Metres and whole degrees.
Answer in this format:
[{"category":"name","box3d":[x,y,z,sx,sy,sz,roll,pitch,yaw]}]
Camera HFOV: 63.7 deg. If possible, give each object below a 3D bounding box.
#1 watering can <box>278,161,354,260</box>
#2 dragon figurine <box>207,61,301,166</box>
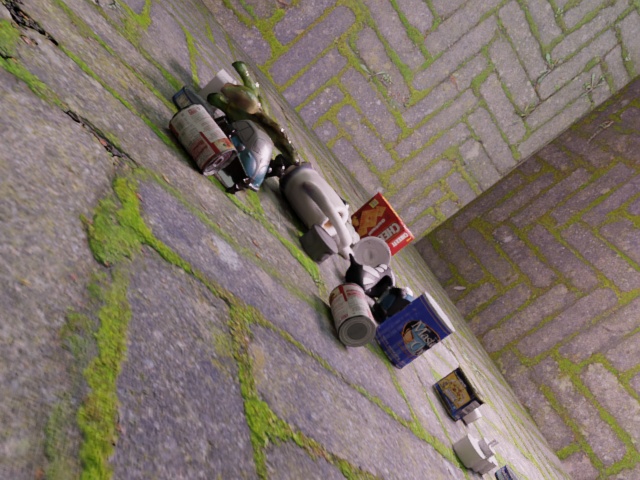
[{"category":"watering can","box3d":[0.004,-0.063,1.259,0.227,0.104,0.343,52,-4,19]},{"category":"dragon figurine","box3d":[-0.127,-0.246,1.166,0.246,0.122,0.404,52,2,27]}]
